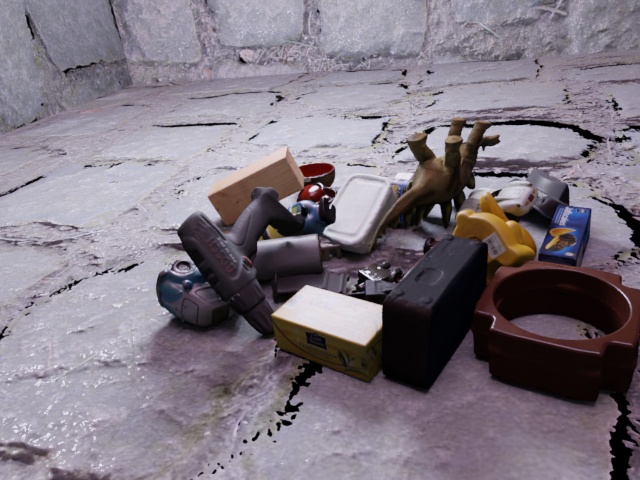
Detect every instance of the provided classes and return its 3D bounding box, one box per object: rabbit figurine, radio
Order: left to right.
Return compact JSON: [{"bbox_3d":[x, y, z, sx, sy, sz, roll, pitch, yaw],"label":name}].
[{"bbox_3d":[0.172,0.093,0.778,0.073,0.130,0.229,13,33,31],"label":"radio"},{"bbox_3d":[0.304,0.005,0.933,0.173,0.122,0.162,1,48,-39],"label":"rabbit figurine"}]

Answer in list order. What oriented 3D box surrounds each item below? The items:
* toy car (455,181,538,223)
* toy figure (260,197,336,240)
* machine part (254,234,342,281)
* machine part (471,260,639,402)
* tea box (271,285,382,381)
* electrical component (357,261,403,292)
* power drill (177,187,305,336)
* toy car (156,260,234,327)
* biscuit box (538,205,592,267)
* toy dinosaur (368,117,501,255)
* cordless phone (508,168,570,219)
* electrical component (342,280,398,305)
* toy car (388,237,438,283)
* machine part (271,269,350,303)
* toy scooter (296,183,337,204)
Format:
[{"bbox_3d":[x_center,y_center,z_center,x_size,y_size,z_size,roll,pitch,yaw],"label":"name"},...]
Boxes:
[{"bbox_3d":[0.335,-0.068,1.039,0.073,0.056,0.202,-53,17,-15],"label":"toy car"},{"bbox_3d":[-0.054,-0.025,1.071,0.180,0.082,0.089,-19,32,29],"label":"toy figure"},{"bbox_3d":[-0.081,0.035,1.018,0.243,0.079,0.079,-8,27,2],"label":"machine part"},{"bbox_3d":[0.326,0.117,0.741,0.202,0.087,0.201,8,30,32],"label":"machine part"},{"bbox_3d":[0.024,0.134,0.806,0.170,0.068,0.098,14,35,35],"label":"tea box"},{"bbox_3d":[0.099,0.066,0.970,0.094,0.021,0.063,-22,30,-24],"label":"electrical component"},{"bbox_3d":[-0.112,0.020,0.911,0.207,0.232,0.086,-50,8,-34],"label":"power drill"},{"bbox_3d":[-0.192,0.096,0.922,0.162,0.109,0.103,-8,47,-26],"label":"toy car"},{"bbox_3d":[0.438,0.005,0.957,0.063,0.059,0.203,9,31,30],"label":"biscuit box"},{"bbox_3d":[0.246,-0.125,1.109,0.471,0.198,0.105,-29,34,-35],"label":"toy dinosaur"},{"bbox_3d":[0.403,-0.062,1.103,0.184,0.088,0.147,-23,30,-5],"label":"cordless phone"},{"bbox_3d":[0.089,0.101,0.846,0.119,0.074,0.048,-2,26,3],"label":"electrical component"},{"bbox_3d":[0.197,0.046,0.953,0.089,0.053,0.202,17,35,35],"label":"toy car"},{"bbox_3d":[-0.019,0.083,0.953,0.139,0.039,0.084,-1,32,9],"label":"machine part"},{"bbox_3d":[0.000,-0.066,1.202,0.184,0.075,0.135,16,47,42],"label":"toy scooter"}]
